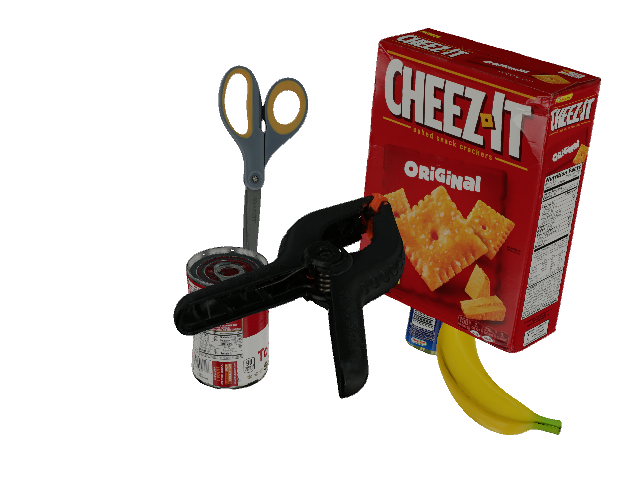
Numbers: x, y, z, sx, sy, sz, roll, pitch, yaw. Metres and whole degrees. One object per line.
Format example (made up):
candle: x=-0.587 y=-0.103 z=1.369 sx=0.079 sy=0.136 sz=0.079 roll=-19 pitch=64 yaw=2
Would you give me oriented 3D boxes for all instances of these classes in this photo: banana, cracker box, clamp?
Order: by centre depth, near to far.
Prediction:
clamp: x=0.009 y=0.028 z=0.645 sx=0.120 sy=0.039 sz=0.171 roll=30 pitch=47 yaw=23
cracker box: x=0.114 y=-0.040 z=0.834 sx=0.164 sy=0.214 sz=0.071 roll=26 pitch=34 yaw=37
banana: x=0.143 y=0.121 z=0.974 sx=0.069 sy=0.037 sz=0.198 roll=6 pitch=27 yaw=-22

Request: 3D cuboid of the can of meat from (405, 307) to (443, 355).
can of meat: x=0.136 y=0.067 z=1.190 sx=0.057 sy=0.084 sz=0.102 roll=18 pitch=31 yaw=18

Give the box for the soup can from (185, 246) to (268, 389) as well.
soup can: x=-0.077 y=0.066 z=0.895 sx=0.068 sy=0.102 sz=0.068 roll=1 pitch=27 yaw=-1

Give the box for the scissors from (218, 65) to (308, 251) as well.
scissors: x=-0.047 y=-0.070 z=1.026 sx=0.096 sy=0.202 sz=0.016 roll=-13 pitch=6 yaw=-15
